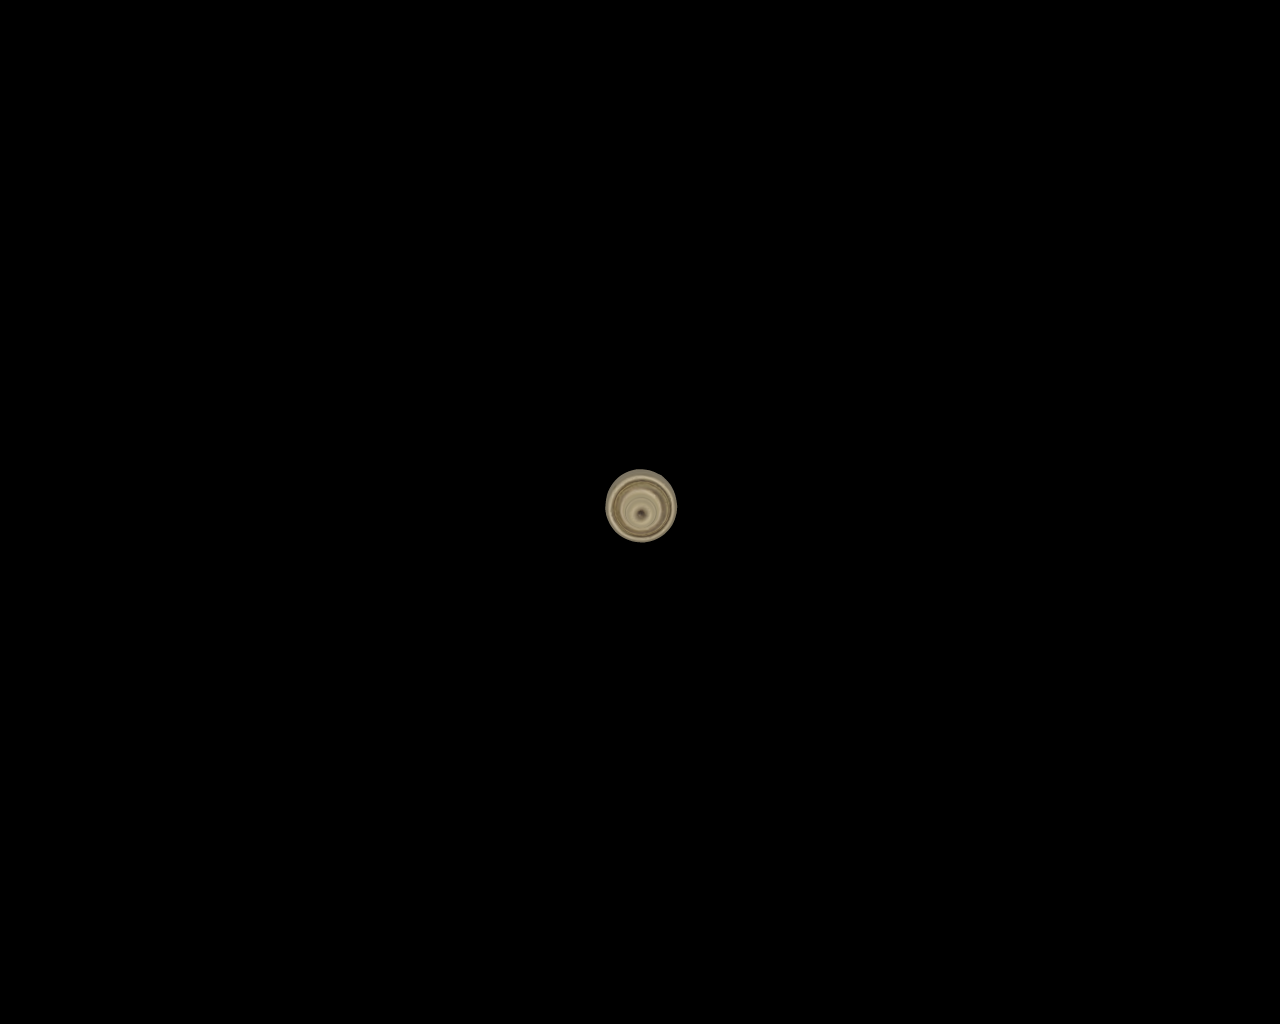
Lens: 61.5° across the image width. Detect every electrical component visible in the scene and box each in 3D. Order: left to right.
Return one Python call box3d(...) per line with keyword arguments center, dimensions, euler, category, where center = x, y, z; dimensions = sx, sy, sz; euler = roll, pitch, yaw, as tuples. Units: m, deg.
box3d(center=(0.001, -0.003, 0.650), dimensions=(0.043, 0.043, 0.062), euler=(0, 8, 0), category="electrical component")
